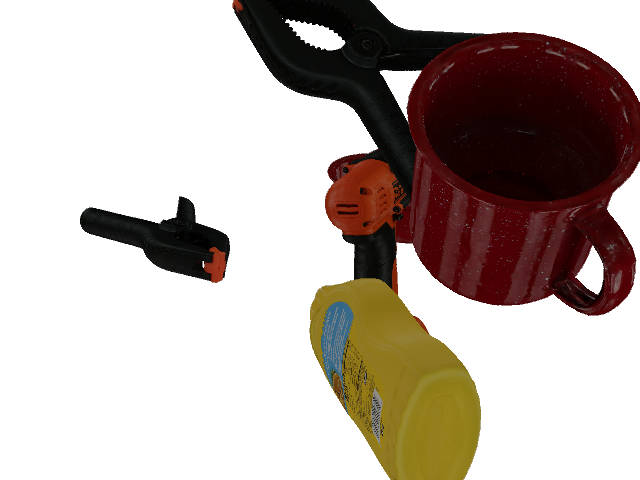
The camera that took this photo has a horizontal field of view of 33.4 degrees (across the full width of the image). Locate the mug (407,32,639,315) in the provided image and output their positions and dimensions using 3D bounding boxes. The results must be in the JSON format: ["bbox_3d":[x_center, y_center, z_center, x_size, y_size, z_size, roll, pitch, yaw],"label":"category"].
[{"bbox_3d":[0.087,-0.018,0.443,0.093,0.117,0.081,-29,-30,-18],"label":"mug"}]

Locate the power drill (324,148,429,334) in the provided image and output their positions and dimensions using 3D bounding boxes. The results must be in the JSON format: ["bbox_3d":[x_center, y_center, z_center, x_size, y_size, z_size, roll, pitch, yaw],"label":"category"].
[{"bbox_3d":[0.058,0.014,0.928,0.057,0.188,0.184,-1,16,23],"label":"power drill"}]

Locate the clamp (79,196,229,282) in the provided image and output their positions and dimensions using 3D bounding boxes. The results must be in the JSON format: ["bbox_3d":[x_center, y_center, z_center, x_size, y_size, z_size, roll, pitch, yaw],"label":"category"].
[{"bbox_3d":[-0.133,-0.005,1.006,0.172,0.039,0.120,26,34,38],"label":"clamp"}]

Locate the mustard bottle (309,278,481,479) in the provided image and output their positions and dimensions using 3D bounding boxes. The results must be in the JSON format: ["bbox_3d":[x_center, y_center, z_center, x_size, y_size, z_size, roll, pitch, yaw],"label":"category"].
[{"bbox_3d":[0.037,0.080,0.706,0.058,0.096,0.192,-9,27,-19],"label":"mustard bottle"}]

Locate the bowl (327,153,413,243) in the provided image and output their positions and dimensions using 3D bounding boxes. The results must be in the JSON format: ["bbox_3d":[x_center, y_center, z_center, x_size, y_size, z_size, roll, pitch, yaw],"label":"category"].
[{"bbox_3d":[0.085,-0.040,1.118,0.162,0.055,0.162,6,23,-3],"label":"bowl"}]

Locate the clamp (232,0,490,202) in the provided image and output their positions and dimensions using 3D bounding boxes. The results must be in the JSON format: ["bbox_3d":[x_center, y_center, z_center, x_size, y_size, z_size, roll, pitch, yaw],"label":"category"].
[{"bbox_3d":[0.029,-0.114,0.723,0.210,0.164,0.036,24,-31,3],"label":"clamp"}]
